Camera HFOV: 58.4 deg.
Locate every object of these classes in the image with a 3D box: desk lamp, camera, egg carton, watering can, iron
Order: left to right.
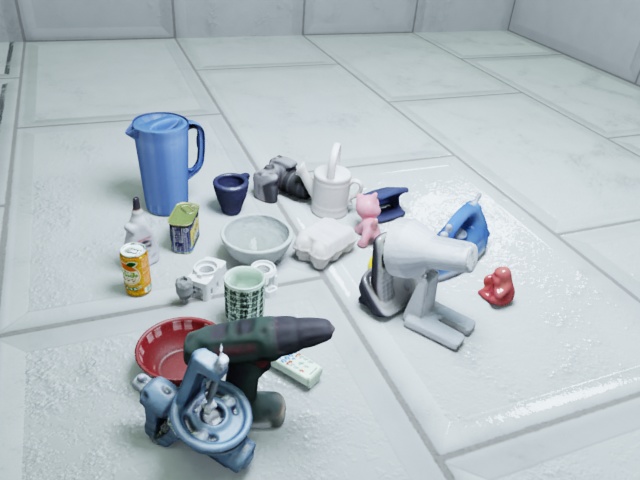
[{"bbox_3d":[-0.091,-0.164,1.564,0.136,0.101,0.143,26,39,28],"label":"camera"},{"bbox_3d":[0.012,0.005,1.353,0.107,0.069,0.151,27,39,29],"label":"egg carton"},{"bbox_3d":[0.024,-0.160,1.489,0.173,0.194,0.100,-2,34,-10],"label":"watering can"},{"bbox_3d":[0.224,0.075,1.147,0.202,0.214,0.118,24,38,27],"label":"desk lamp"},{"bbox_3d":[0.319,-0.010,1.352,0.118,0.141,0.259,24,38,27],"label":"iron"}]

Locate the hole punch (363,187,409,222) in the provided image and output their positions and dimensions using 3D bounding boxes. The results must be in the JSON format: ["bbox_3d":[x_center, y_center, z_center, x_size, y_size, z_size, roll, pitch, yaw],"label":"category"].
[{"bbox_3d":[0.168,-0.111,1.529,0.109,0.091,0.100,-19,40,-31],"label":"hole punch"}]

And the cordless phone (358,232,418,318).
[{"bbox_3d":[0.152,0.056,1.191,0.093,0.185,0.148,29,40,31],"label":"cordless phone"}]

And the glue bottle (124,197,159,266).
[{"bbox_3d":[-0.390,-0.017,1.237,0.037,0.173,0.078,25,39,28],"label":"glue bottle"}]

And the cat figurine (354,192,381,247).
[{"bbox_3d":[0.123,-0.060,1.422,0.067,0.118,0.127,-1,34,-8],"label":"cat figurine"}]

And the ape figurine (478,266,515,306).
[{"bbox_3d":[0.391,0.096,1.248,0.076,0.092,0.078,12,34,10],"label":"ape figurine"}]

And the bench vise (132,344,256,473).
[{"bbox_3d":[-0.194,0.238,0.840,0.207,0.220,0.121,8,34,4],"label":"bench vise"}]

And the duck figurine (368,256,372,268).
[{"bbox_3d":[0.154,0.033,1.315,0.077,0.086,0.105,15,35,15],"label":"duck figurine"}]

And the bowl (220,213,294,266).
[{"bbox_3d":[-0.145,0.010,1.319,0.167,0.075,0.167,4,34,-2],"label":"bowl"}]

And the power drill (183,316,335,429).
[{"bbox_3d":[-0.097,0.205,0.913,0.229,0.208,0.075,1,34,-6],"label":"power drill"}]

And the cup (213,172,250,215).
[{"bbox_3d":[-0.222,-0.119,1.485,0.091,0.095,0.118,21,37,23],"label":"cup"}]
